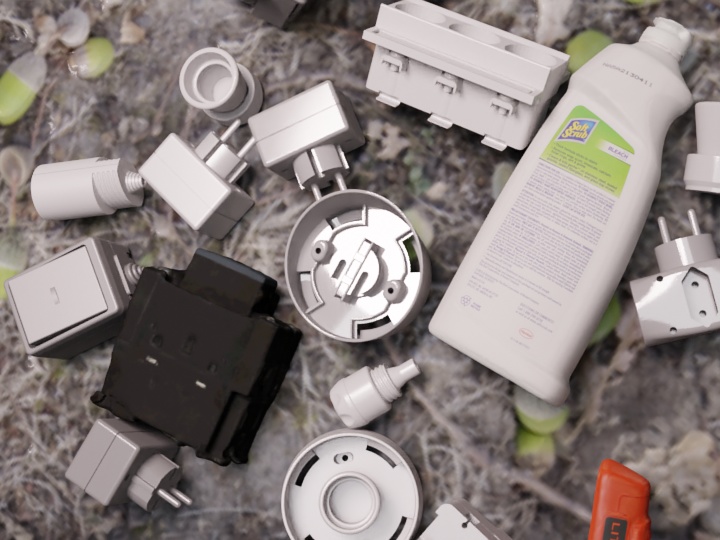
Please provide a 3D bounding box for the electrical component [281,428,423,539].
[{"bbox_3d":[-0.007,0.155,0.723,0.099,0.064,0.099,0,80,2],"label":"electrical component"}]

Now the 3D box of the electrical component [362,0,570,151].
[{"bbox_3d":[0.069,-0.131,0.722,0.121,0.079,0.063,25,120,17],"label":"electrical component"}]

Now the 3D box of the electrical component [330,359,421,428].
[{"bbox_3d":[0.012,0.080,0.730,0.061,0.035,0.035,-31,76,8],"label":"electrical component"}]

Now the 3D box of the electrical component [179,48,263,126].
[{"bbox_3d":[-0.099,-0.131,0.778,0.045,0.055,0.045,-2,82,16],"label":"electrical component"}]

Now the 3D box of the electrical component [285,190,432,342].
[{"bbox_3d":[0.000,0.000,0.728,0.099,0.064,0.099,-2,82,16],"label":"electrical component"}]

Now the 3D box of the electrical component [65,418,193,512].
[{"bbox_3d":[-0.151,0.143,0.751,0.077,0.066,0.047,31,92,17],"label":"electrical component"}]

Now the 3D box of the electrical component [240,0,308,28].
[{"bbox_3d":[-0.064,-0.213,0.763,0.062,0.096,0.061,22,89,-12],"label":"electrical component"}]

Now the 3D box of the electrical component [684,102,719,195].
[{"bbox_3d":[0.231,-0.076,0.679,0.045,0.045,0.055,9,95,17],"label":"electrical component"}]

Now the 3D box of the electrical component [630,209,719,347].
[{"bbox_3d":[0.209,0.002,0.679,0.077,0.043,0.079,-14,79,14],"label":"electrical component"}]

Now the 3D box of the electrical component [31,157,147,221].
[{"bbox_3d":[-0.198,-0.062,0.803,0.081,0.043,0.043,-5,81,15],"label":"electrical component"}]

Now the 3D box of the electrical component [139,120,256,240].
[{"bbox_3d":[-0.106,-0.074,0.776,0.066,0.047,0.076,44,96,17],"label":"electrical component"}]

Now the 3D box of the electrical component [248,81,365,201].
[{"bbox_3d":[-0.031,-0.081,0.756,0.066,0.047,0.076,-24,77,12],"label":"electrical component"}]

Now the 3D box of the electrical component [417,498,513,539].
[{"bbox_3d":[0.077,0.193,0.685,0.089,0.056,0.050,42,95,17],"label":"electrical component"}]

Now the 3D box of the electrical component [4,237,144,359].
[{"bbox_3d":[-0.202,0.018,0.785,0.096,0.061,0.061,-26,77,11],"label":"electrical component"}]
